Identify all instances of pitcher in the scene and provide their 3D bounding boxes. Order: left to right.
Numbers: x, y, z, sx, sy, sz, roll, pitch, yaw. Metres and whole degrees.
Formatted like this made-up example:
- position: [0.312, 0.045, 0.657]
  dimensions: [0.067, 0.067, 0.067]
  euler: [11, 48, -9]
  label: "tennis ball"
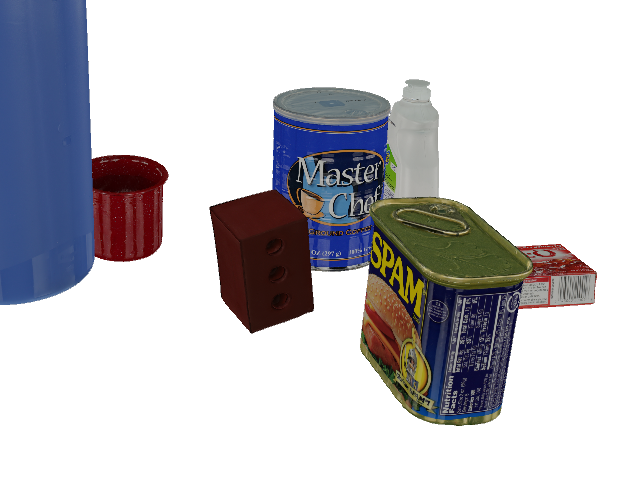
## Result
- position: [-0.217, -0.081, 0.684]
  dimensions: [0.149, 0.243, 0.145]
  euler: [-4, 26, -9]
  label: "pitcher"

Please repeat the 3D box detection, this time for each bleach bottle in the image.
- position: [0.103, -0.056, 1.222]
  dimensions: [0.068, 0.251, 0.103]
  euler: [-3, 23, -15]
  label: "bleach bottle"

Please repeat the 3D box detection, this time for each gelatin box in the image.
- position: [0.163, 0.027, 0.847]
  dimensions: [0.089, 0.030, 0.073]
  euler: [-3, 17, -9]
  label: "gelatin box"

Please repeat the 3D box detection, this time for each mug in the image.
- position: [-0.202, -0.037, 1.090]
  dimensions: [0.093, 0.081, 0.117]
  euler: [2, 28, -5]
  label: "mug"

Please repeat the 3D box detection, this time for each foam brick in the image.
- position: [-0.040, 0.013, 0.741]
  dimensions: [0.052, 0.078, 0.051]
  euler: [-18, 33, -21]
  label: "foam brick"

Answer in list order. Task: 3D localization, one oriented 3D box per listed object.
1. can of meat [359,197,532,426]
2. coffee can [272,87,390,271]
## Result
- position: [0.060, 0.035, 0.548]
  dimensions: [0.057, 0.084, 0.102]
  euler: [-3, 24, -19]
  label: "can of meat"
- position: [0.007, -0.056, 0.953]
  dimensions: [0.103, 0.140, 0.103]
  euler: [2, 22, -1]
  label: "coffee can"
